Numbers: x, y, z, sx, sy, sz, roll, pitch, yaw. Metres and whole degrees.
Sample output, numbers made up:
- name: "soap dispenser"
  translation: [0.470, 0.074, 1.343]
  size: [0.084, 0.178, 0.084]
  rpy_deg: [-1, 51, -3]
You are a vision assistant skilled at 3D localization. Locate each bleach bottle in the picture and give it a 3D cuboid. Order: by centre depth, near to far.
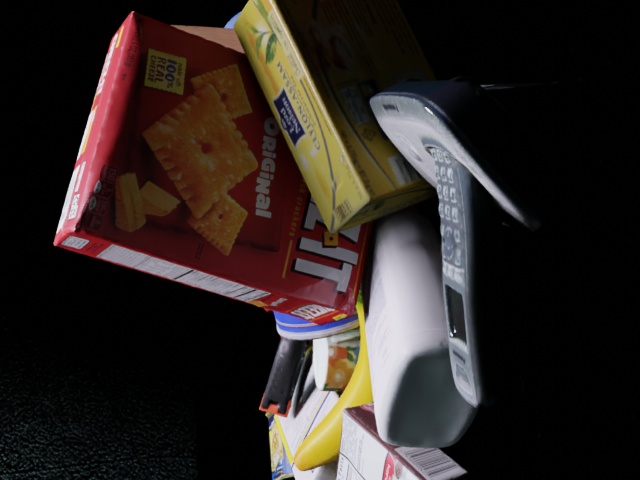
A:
- name: "bleach bottle"
  translation: [0.062, 0.027, 0.782]
  size: [0.251, 0.068, 0.103]
  rpy_deg: [-99, 18, -51]

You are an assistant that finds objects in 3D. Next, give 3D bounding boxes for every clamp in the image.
- name: "clamp"
  translation: [-0.014, 0.069, 1.055]
  size: [0.164, 0.036, 0.210]
  rpy_deg: [-41, -32, -84]

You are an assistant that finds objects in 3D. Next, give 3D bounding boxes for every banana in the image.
- name: "banana"
  translation: [0.030, 0.118, 0.893]
  size: [0.037, 0.069, 0.198]
  rpy_deg: [-82, 5, -63]

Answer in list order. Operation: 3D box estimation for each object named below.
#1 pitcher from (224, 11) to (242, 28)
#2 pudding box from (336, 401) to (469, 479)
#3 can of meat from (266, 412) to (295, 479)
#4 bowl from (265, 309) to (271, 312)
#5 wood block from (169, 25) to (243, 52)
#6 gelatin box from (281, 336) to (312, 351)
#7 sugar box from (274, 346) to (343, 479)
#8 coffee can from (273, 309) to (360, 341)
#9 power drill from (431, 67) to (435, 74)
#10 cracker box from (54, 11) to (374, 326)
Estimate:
- name: "pitcher"
  translation: [-0.057, -0.107, 1.080]
  size: [0.149, 0.145, 0.242]
  rpy_deg: [93, -178, -53]
- name: "pudding box"
  translation: [0.055, 0.182, 0.770]
  size: [0.114, 0.039, 0.090]
  rpy_deg: [35, 126, 54]
- name: "can of meat"
  translation: [-0.027, 0.231, 1.211]
  size: [0.102, 0.057, 0.084]
  rpy_deg: [121, 146, -70]
- name: "bowl"
  translation: [-0.037, 0.006, 1.287]
  size: [0.162, 0.055, 0.162]
  rpy_deg: [-179, 90, -79]
- name: "wood block"
  translation: [-0.043, -0.125, 0.950]
  size: [0.090, 0.206, 0.091]
  rpy_deg: [111, 157, -60]
- name: "gelatin box"
  translation: [-0.016, 0.114, 1.151]
  size: [0.073, 0.030, 0.089]
  rpy_deg: [-98, -12, -46]
- name: "sugar box"
  translation: [0.005, 0.177, 1.028]
  size: [0.093, 0.048, 0.176]
  rpy_deg: [-64, 19, 10]
- name: "coffee can"
  translation: [-0.006, 0.001, 0.912]
  size: [0.103, 0.102, 0.140]
  rpy_deg: [-132, 25, -74]
- name: "power drill"
  translation: [0.026, -0.191, 0.851]
  size: [0.185, 0.057, 0.188]
  rpy_deg: [121, 129, -69]
- name: "cracker box"
  translation: [-0.063, -0.047, 0.770]
  size: [0.072, 0.213, 0.164]
  rpy_deg: [-21, 53, 65]
